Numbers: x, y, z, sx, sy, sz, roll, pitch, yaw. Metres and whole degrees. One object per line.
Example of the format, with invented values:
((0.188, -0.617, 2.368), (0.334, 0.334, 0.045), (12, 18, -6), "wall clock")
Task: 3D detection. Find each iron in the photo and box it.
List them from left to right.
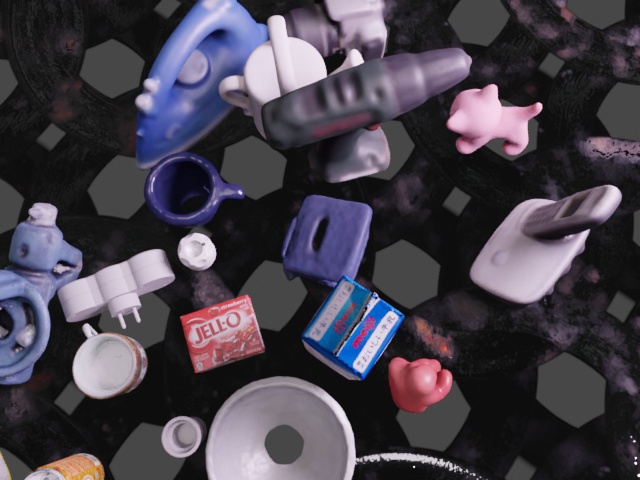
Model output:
((-0.170, -0.214, 0.729), (0.118, 0.141, 0.258), (31, 79, 6), "iron")

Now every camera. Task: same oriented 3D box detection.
((0.012, -0.307, 0.774), (0.137, 0.101, 0.143), (-15, 78, -4), "camera")

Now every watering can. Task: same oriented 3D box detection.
((-0.034, -0.199, 0.701), (0.173, 0.194, 0.101), (-28, 79, -7), "watering can")

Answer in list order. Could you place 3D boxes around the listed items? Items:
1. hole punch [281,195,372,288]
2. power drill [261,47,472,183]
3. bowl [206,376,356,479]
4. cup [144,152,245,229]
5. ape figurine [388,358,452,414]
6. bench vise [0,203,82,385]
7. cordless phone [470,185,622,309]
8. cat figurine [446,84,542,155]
((0.007, 0.003, 0.709), (0.101, 0.091, 0.109), (17, 78, 3), "hole punch")
((0.048, -0.143, 0.682), (0.229, 0.208, 0.075), (-15, 78, -4), "power drill")
((-0.043, 0.243, 0.662), (0.167, 0.075, 0.167), (0, 77, -1), "bowl")
((-0.149, -0.052, 0.717), (0.117, 0.095, 0.092), (2, 77, 0), "cup")
((0.116, 0.166, 0.673), (0.077, 0.092, 0.076), (34, 79, 7), "ape figurine")
((-0.360, 0.053, 0.626), (0.121, 0.220, 0.207), (-3, 77, -1), "bench vise")
((0.261, 0.005, 0.664), (0.094, 0.185, 0.148), (36, 79, 7), "cordless phone")
((0.218, -0.159, 0.735), (0.128, 0.118, 0.067), (-2, 77, -1), "cat figurine")
